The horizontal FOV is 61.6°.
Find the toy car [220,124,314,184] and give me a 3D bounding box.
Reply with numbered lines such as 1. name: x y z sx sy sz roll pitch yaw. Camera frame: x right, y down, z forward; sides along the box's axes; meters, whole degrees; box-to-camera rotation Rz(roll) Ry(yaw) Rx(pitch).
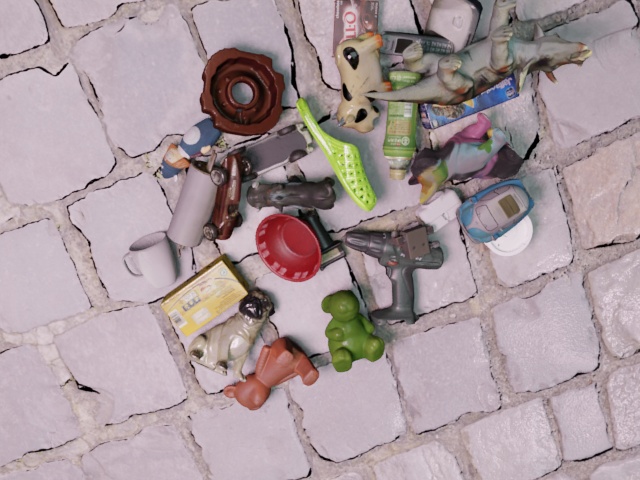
1. toy car: -0.111 -0.179 1.129 0.202 0.056 0.073 -24 97 -1

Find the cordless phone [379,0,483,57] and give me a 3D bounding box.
1. cordless phone: 0.212 -0.424 1.065 0.184 0.089 0.146 2 145 -4

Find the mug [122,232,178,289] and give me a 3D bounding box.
1. mug: -0.358 0.053 1.145 0.110 0.081 0.107 -22 114 -4

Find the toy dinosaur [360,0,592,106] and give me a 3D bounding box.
1. toy dinosaur: 0.288 -0.323 1.036 0.405 0.131 0.192 -19 146 16

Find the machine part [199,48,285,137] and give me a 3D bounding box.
1. machine part: -0.157 -0.292 1.079 0.179 0.056 0.179 -1 92 -18

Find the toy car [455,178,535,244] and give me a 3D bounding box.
1. toy car: 0.375 -0.062 1.118 0.162 0.103 0.109 -30 91 3

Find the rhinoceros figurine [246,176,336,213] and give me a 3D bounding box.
1. rhinoceros figurine: -0.058 -0.090 1.123 0.190 0.112 0.073 2 109 14

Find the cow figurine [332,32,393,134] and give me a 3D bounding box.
1. cow figurine: 0.076 -0.306 1.085 0.127 0.086 0.194 -17 123 -1

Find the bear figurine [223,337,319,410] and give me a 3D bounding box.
1. bear figurine: -0.115 0.315 1.204 0.196 0.132 0.120 -47 114 -1

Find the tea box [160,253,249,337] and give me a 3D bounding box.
1. tea box: -0.250 0.119 1.175 0.170 0.068 0.098 -34 104 2

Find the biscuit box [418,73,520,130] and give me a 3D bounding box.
1. biscuit box: 0.313 -0.296 1.139 0.203 0.063 0.059 -22 104 0

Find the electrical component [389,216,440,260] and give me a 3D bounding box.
1. electrical component: 0.201 -0.004 1.152 0.102 0.045 0.078 -25 109 -18

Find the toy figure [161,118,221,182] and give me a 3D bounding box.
1. toy figure: -0.275 -0.187 1.110 0.154 0.064 0.057 -41 129 1

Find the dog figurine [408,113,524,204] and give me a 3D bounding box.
1. dog figurine: 0.299 -0.155 1.145 0.219 0.109 0.191 -38 133 19

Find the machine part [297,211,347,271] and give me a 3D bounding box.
1. machine part: -0.002 -0.004 1.189 0.084 0.039 0.138 -30 106 10

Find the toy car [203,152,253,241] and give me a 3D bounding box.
1. toy car: -0.183 -0.081 1.082 0.053 0.089 0.202 37 130 23

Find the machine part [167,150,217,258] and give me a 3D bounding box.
1. machine part: -0.257 -0.074 1.113 0.079 0.079 0.243 20 111 -10

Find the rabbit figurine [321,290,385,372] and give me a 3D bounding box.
1. rabbit figurine: 0.065 0.172 1.174 0.121 0.159 0.170 -13 122 -5

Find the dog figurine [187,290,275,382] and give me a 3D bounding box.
1. dog figurine: -0.202 0.198 1.200 0.173 0.121 0.190 11 65 24

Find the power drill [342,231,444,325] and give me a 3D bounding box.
1. power drill: 0.155 0.083 1.208 0.232 0.086 0.207 2 95 -9
